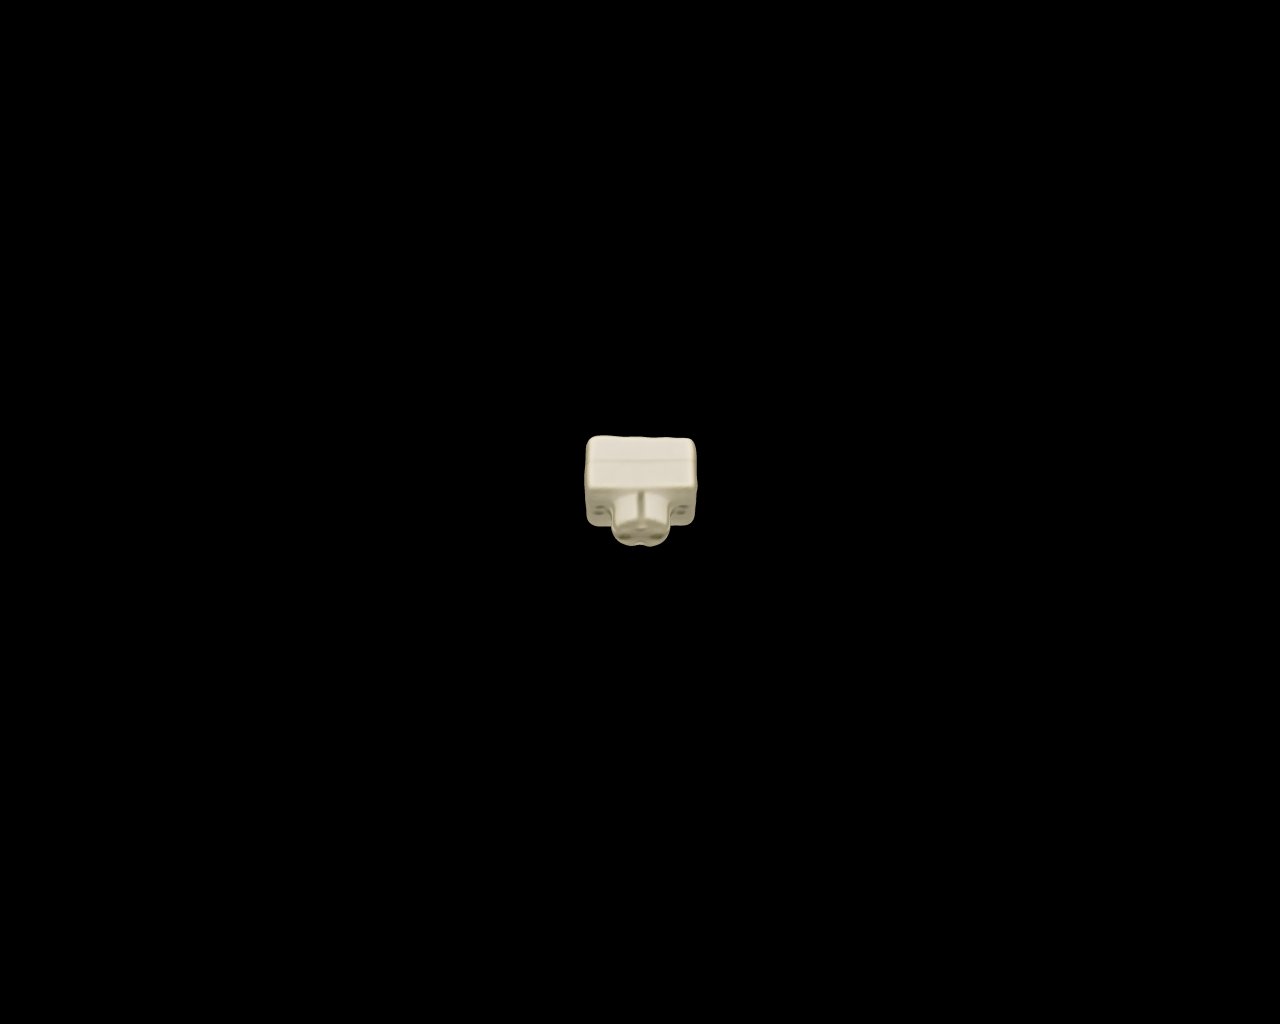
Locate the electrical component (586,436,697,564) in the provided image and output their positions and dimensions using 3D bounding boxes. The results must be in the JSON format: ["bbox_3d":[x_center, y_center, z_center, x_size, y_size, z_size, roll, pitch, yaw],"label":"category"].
[{"bbox_3d":[0.001,-0.003,0.650,0.066,0.077,0.047,0,-32,0],"label":"electrical component"}]
